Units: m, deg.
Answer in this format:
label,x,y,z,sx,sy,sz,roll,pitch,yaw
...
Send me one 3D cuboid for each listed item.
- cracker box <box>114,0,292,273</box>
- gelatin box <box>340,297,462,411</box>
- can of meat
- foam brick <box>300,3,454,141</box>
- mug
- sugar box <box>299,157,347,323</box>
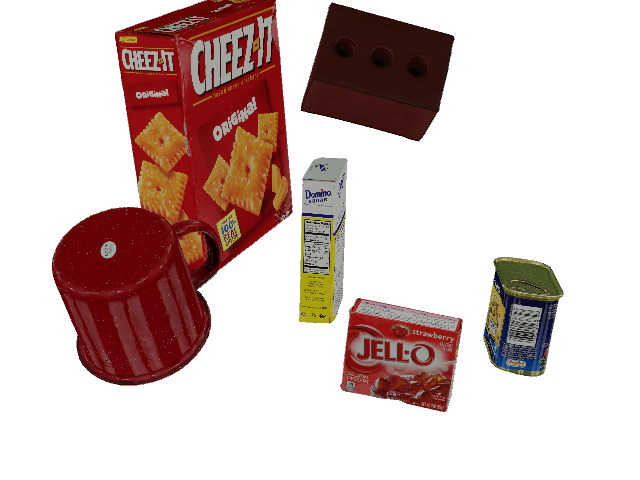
label,x,y,z,sx,sy,sz,roll,pitch,yaw
cracker box,-0.094,-0.096,0.950,0.072,0.214,0.164,8,25,26
gelatin box,0.064,0.092,0.853,0.089,0.073,0.030,11,24,11
can of meat,0.193,0.073,1.028,0.057,0.084,0.102,7,18,0
foam brick,0.033,-0.100,0.640,0.078,0.053,0.051,14,-15,-2
mug,-0.114,0.027,0.697,0.117,0.081,0.093,-31,48,-19
sugar box,0.003,-0.001,1.244,0.048,0.176,0.093,2,20,9
